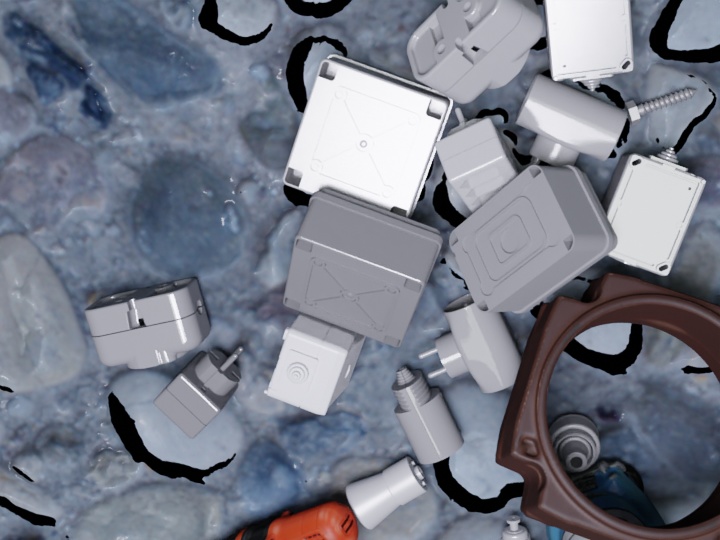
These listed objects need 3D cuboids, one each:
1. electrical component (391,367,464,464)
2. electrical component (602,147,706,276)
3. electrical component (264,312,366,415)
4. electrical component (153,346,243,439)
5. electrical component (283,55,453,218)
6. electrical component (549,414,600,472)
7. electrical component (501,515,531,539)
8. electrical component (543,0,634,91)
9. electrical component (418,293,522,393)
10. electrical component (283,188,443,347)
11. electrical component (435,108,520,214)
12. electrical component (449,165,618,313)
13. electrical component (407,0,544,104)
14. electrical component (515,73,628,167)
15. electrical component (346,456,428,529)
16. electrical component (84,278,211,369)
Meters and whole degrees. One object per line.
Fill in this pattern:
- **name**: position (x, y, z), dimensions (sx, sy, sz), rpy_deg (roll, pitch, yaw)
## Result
- **electrical component**: position (0.053, 0.120, 0.923), dimensions (0.043, 0.043, 0.081), rpy_deg (-24, 99, 13)
- **electrical component**: position (0.227, -0.051, 0.851), dimensions (0.062, 0.061, 0.096), rpy_deg (20, 98, 2)
- **electrical component**: position (-0.036, 0.077, 0.898), dimensions (0.061, 0.096, 0.061), rpy_deg (20, 105, 3)
- **electrical component**: position (-0.129, 0.095, 0.931), dimensions (0.047, 0.065, 0.077), rpy_deg (44, 105, -4)
- **electrical component**: position (0.006, -0.105, 0.868), dimensions (0.109, 0.056, 0.108), rpy_deg (20, 105, 3)
- **electrical component**: position (0.180, 0.149, 0.902), dimensions (0.043, 0.062, 0.043), rpy_deg (2, 104, 8)
- **electrical component**: position (0.139, 0.254, 0.945), dimensions (0.040, 0.040, 0.078), rpy_deg (-6, 102, 9)
- **electrical component**: position (0.174, -0.187, 0.826), dimensions (0.062, 0.061, 0.096), rpy_deg (-6, 110, 9)
- **electrical component**: position (0.089, 0.066, 0.905), dimensions (0.079, 0.043, 0.077), rpy_deg (-24, 99, 13)
- **electrical component**: position (0.000, 0.000, 0.868), dimensions (0.109, 0.056, 0.108), rpy_deg (20, 147, 3)
- **electrical component**: position (0.092, -0.094, 0.854), dimensions (0.047, 0.083, 0.075), rpy_deg (-24, 64, 13)
- **electrical component**: position (0.134, -0.023, 0.838), dimensions (0.113, 0.057, 0.078), rpy_deg (-42, 61, 41)
- **electrical component**: position (0.091, -0.177, 0.825), dimensions (0.059, 0.053, 0.095), rpy_deg (22, 131, -36)
- **electrical component**: position (0.160, -0.104, 0.854), dimensions (0.077, 0.043, 0.079), rpy_deg (24, 106, 2)
- **electrical component**: position (0.026, 0.193, 0.946), dimensions (0.065, 0.044, 0.044), rpy_deg (-32, 97, 10)
- **electrical component**: position (-0.182, 0.048, 0.934), dimensions (0.095, 0.053, 0.059), rpy_deg (-12, 101, 11)
